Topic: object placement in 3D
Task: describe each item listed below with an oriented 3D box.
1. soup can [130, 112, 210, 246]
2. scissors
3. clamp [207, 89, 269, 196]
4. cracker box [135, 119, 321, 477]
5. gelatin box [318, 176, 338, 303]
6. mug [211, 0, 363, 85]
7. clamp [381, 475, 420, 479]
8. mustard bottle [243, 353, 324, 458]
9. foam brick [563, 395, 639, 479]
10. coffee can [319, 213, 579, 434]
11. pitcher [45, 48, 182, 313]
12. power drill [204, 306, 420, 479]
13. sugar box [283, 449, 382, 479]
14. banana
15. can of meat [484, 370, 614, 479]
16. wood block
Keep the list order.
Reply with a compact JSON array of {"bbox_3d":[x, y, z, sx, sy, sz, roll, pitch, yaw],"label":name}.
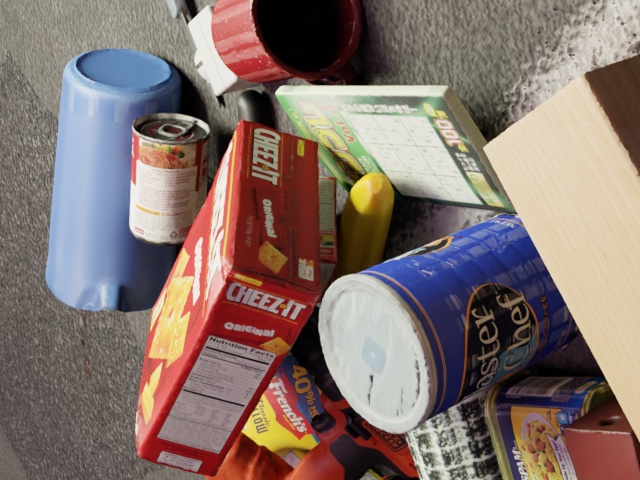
[{"bbox_3d":[-0.135,-0.054,0.951,0.069,0.068,0.102,34,127,41],"label":"soup can"},{"bbox_3d":[-0.137,-0.219,0.965,0.096,0.016,0.202,27,138,62],"label":"scissors"},{"bbox_3d":[-0.052,-0.016,0.935,0.210,0.036,0.165,62,146,18],"label":"clamp"},{"bbox_3d":[-0.070,0.044,0.789,0.164,0.072,0.214,-92,24,-48],"label":"cracker box"},{"bbox_3d":[-0.006,0.001,0.843,0.089,0.030,0.073,109,163,-64],"label":"gelatin box"},{"bbox_3d":[-0.020,-0.152,0.791,0.117,0.093,0.082,41,161,-25],"label":"mug"},{"bbox_3d":[0.107,0.247,0.851,0.172,0.039,0.120,18,116,47],"label":"clamp"},{"bbox_3d":[-0.015,0.136,0.917,0.192,0.058,0.096,-24,83,37],"label":"mustard bottle"},{"bbox_3d":[0.193,0.121,0.633,0.053,0.078,0.051,-7,103,55],"label":"foam brick"},{"bbox_3d":[0.085,0.051,0.689,0.103,0.140,0.103,30,130,44],"label":"coffee can"},{"bbox_3d":[-0.200,-0.063,1.050,0.149,0.144,0.243,29,127,28],"label":"pitcher"},{"bbox_3d":[-0.007,0.150,0.842,0.184,0.057,0.188,45,124,-11],"label":"power drill"},{"bbox_3d":[-0.009,0.221,0.990,0.176,0.048,0.093,35,131,45],"label":"sugar box"},{"bbox_3d":[0.033,0.015,0.815,0.069,0.037,0.198,-100,13,-49],"label":"banana"},{"bbox_3d":[0.165,0.138,0.699,0.084,0.057,0.102,-7,101,53],"label":"can of meat"},{"bbox_3d":[0.189,0.010,0.572,0.091,0.090,0.206,-39,75,54],"label":"wood block"}]
